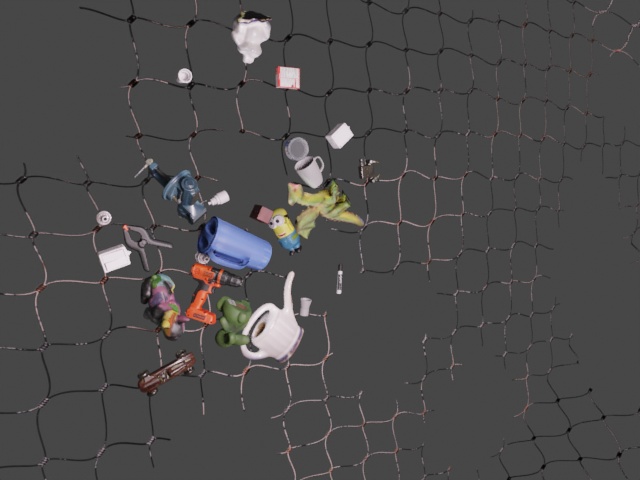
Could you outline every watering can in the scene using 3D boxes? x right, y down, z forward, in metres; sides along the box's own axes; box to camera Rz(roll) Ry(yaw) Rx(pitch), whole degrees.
[{"bbox_3d":[-0.146,0.306,1.915,0.221,0.351,0.104,44,-15,-28],"label":"watering can"}]

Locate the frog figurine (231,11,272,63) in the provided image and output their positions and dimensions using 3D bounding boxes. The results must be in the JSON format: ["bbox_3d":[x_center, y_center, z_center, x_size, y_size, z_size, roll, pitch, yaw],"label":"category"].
[{"bbox_3d":[-0.236,-0.694,1.766,0.139,0.155,0.124,-27,56,-32],"label":"frog figurine"}]

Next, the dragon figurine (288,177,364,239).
[{"bbox_3d":[0.006,-0.099,1.964,0.242,0.125,0.403,-36,-45,3],"label":"dragon figurine"}]
